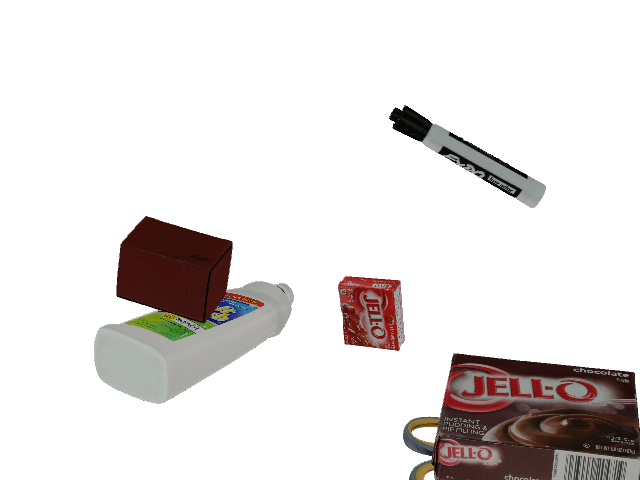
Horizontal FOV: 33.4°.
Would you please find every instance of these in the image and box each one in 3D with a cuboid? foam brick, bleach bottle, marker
[{"bbox_3d":[-0.116,0.023,0.850,0.078,0.051,0.053,17,30,10],"label":"foam brick"},{"bbox_3d":[-0.118,0.093,1.144,0.103,0.068,0.250,17,24,30],"label":"bleach bottle"},{"bbox_3d":[0.103,-0.060,0.751,0.121,0.020,0.020,29,-3,-5],"label":"marker"}]

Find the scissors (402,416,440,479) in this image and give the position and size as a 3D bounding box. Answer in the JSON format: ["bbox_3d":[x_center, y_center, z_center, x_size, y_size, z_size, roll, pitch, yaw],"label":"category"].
[{"bbox_3d":[0.162,0.200,0.898,0.202,0.016,0.096,15,41,15],"label":"scissors"}]

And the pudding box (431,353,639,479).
[{"bbox_3d":[0.126,0.107,0.621,0.113,0.039,0.090,7,27,10],"label":"pudding box"}]

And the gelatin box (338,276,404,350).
[{"bbox_3d":[0.064,0.090,1.326,0.073,0.089,0.030,5,29,22],"label":"gelatin box"}]
